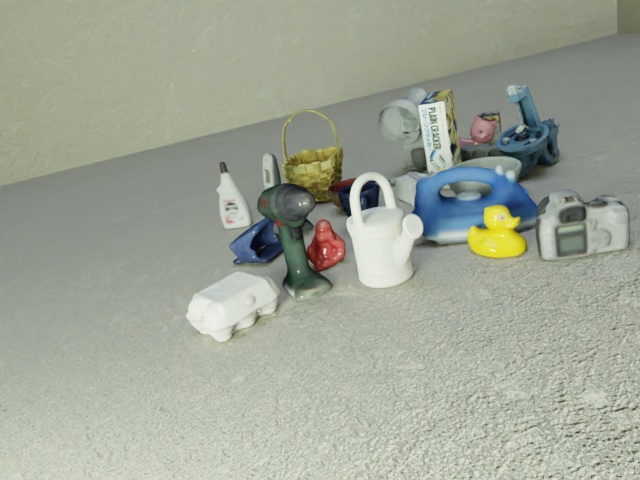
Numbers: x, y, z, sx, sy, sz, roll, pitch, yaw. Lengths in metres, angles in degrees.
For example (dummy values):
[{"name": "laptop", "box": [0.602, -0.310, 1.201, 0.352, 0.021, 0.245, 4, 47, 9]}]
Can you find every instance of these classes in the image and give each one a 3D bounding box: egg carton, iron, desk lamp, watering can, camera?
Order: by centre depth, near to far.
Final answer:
[{"name": "egg carton", "box": [-0.146, 0.109, 0.975, 0.107, 0.069, 0.151, 10, 31, 45]}, {"name": "camera", "box": [0.433, -0.042, 0.979, 0.143, 0.101, 0.137, -9, 21, 10]}, {"name": "watering can", "box": [0.107, -0.024, 0.991, 0.172, 0.194, 0.101, 1, 25, 33]}, {"name": "iron", "box": [0.296, -0.083, 1.106, 0.257, 0.142, 0.119, -8, 22, 14]}, {"name": "desk lamp", "box": [0.260, -0.305, 1.594, 0.117, 0.214, 0.204, 2, 26, 34]}]

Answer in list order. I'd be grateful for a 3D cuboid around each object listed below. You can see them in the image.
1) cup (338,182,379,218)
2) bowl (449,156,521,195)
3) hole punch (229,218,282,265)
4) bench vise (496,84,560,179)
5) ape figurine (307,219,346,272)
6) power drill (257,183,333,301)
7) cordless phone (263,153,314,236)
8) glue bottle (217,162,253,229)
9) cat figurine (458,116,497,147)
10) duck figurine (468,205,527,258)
[{"name": "cup", "box": [0.093, -0.067, 1.250, 0.091, 0.095, 0.117, -13, 21, -1]}, {"name": "bowl", "box": [0.364, -0.127, 1.274, 0.167, 0.075, 0.167, -11, 21, 5]}, {"name": "hole punch", "box": [-0.138, -0.005, 1.232, 0.100, 0.091, 0.109, 0, 24, 30]}, {"name": "bench vise", "box": [0.491, -0.274, 1.369, 0.121, 0.220, 0.208, 3, 26, 35]}, {"name": "ape figurine", "box": [0.010, 0.004, 1.121, 0.077, 0.092, 0.076, -6, 22, 17]}, {"name": "power drill", "box": [-0.043, -0.006, 1.014, 0.076, 0.209, 0.228, -21, 22, -19]}, {"name": "cordless phone", "box": [-0.092, -0.106, 1.330, 0.094, 0.185, 0.147, -23, 23, -25]}, {"name": "glue bottle", "box": [-0.226, -0.115, 1.449, 0.078, 0.173, 0.037, -8, 22, 12]}, {"name": "cat figurine", "box": [0.425, -0.285, 1.582, 0.127, 0.118, 0.067, -6, 22, 19]}, {"name": "duck figurine", "box": [0.311, -0.021, 1.017, 0.104, 0.086, 0.078, 6, 28, 41]}]
